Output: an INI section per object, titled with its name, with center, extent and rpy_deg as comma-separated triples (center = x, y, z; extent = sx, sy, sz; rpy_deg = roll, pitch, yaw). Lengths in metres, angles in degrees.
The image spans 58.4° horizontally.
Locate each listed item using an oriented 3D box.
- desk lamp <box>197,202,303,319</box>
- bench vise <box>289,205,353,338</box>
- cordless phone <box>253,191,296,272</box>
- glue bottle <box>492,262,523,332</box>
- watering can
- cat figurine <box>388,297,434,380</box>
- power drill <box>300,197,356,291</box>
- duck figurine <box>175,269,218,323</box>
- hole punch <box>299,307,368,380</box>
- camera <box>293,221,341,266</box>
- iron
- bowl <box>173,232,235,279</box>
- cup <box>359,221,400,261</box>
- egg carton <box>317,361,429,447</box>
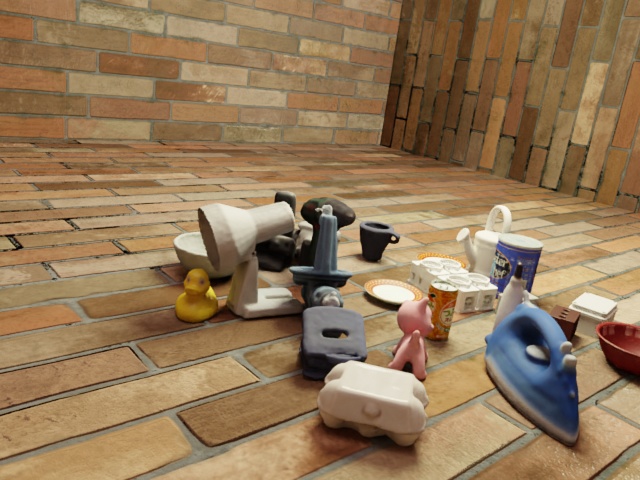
[desk lamp]
center = -0.131, 0.032, 1.080
extent = 0.204, 0.213, 0.117
rpy_deg = -2, 19, -28
[bench vise]
center = 0.020, 0.057, 1.055
extent = 0.122, 0.220, 0.206
rpy_deg = -1, 19, -27
[cordless phone]
center = -0.124, -0.031, 1.336
extent = 0.147, 0.185, 0.094
rpy_deg = 8, 17, 1
[glue bottle]
center = 0.354, 0.123, 1.066
extent = 0.037, 0.173, 0.078
rpy_deg = 16, 19, 25
[watering can]
center = 0.430, 0.009, 1.435
extent = 0.173, 0.194, 0.100
rpy_deg = -3, 20, -31
[cat figurine]
center = 0.160, 0.154, 0.974
extent = 0.067, 0.118, 0.128
rpy_deg = 10, 17, 8
[power drill]
center = 0.011, 0.004, 1.240
extent = 0.076, 0.208, 0.229
rpy_deg = 0, 18, -22
[duck figurine]
center = -0.225, 0.093, 1.056
extent = 0.077, 0.086, 0.104
rpy_deg = 9, 17, 4
[hole punch]
center = 0.023, 0.166, 0.921
extent = 0.109, 0.091, 0.101
rpy_deg = 5, 17, -9
[camera]
center = -0.036, -0.002, 1.424
extent = 0.136, 0.101, 0.143
rpy_deg = 16, 19, 24
[iron]
center = 0.356, 0.188, 0.910
extent = 0.118, 0.141, 0.258
rpy_deg = 6, 17, -7
[bowl]
center = -0.235, 0.040, 1.246
extent = 0.167, 0.075, 0.167
rpy_deg = 7, 17, -2
[cup]
center = 0.152, 0.009, 1.482
extent = 0.117, 0.095, 0.092
rpy_deg = 20, 21, 34
[egg carton]
center = 0.074, 0.224, 0.791
extent = 0.150, 0.069, 0.107
rpy_deg = 11, 17, 9
